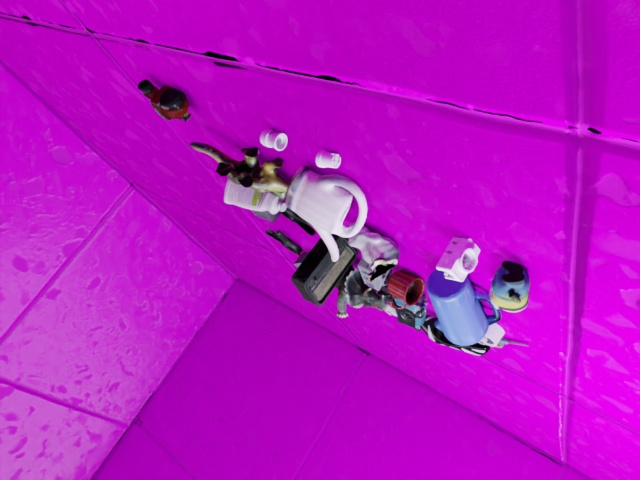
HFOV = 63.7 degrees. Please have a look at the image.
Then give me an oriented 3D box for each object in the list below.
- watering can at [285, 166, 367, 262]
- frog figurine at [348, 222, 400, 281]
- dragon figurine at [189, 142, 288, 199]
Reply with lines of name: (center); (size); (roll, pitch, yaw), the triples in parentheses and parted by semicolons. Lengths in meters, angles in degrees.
watering can: (0.004, -0.070, 1.382); (0.225, 0.106, 0.340); (31, -35, 6)
frog figurine: (0.149, 0.015, 1.457); (0.122, 0.162, 0.135); (-24, -28, 2)
dragon figurine: (-0.186, -0.179, 1.535); (0.414, 0.123, 0.239); (28, -9, 28)
